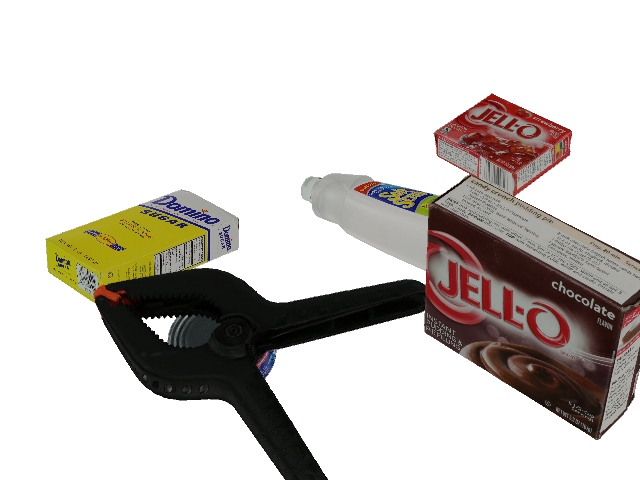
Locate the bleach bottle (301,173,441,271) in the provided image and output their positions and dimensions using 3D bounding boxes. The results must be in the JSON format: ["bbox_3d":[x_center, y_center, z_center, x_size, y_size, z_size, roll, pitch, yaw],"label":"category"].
[{"bbox_3d":[0.072,-0.024,1.118,0.251,0.068,0.102,20,27,40],"label":"bleach bottle"}]

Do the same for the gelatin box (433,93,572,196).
[{"bbox_3d":[0.151,-0.082,0.890,0.073,0.030,0.089,-34,48,-26],"label":"gelatin box"}]

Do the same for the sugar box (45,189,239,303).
[{"bbox_3d":[-0.177,0.003,1.079,0.093,0.048,0.175,27,39,35],"label":"sugar box"}]

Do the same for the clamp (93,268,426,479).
[{"bbox_3d":[-0.042,0.060,0.666,0.210,0.164,0.036,22,-35,22],"label":"clamp"}]

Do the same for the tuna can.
[{"bbox_3d":[-0.079,0.086,0.874,0.086,0.086,0.034,0,-41,10],"label":"tuna can"}]

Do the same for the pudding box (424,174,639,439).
[{"bbox_3d":[0.104,0.031,0.522,0.114,0.090,0.039,29,51,32],"label":"pudding box"}]
